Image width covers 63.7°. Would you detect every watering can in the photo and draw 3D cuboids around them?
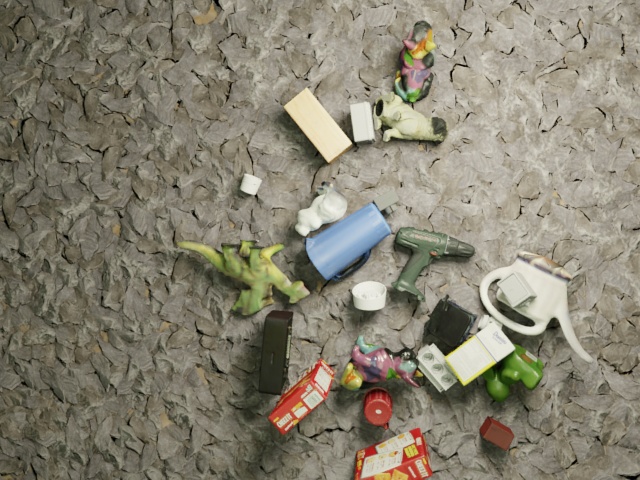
[{"bbox_3d":[0.627,0.172,1.439,0.350,0.223,0.104,30,9,24],"label":"watering can"}]

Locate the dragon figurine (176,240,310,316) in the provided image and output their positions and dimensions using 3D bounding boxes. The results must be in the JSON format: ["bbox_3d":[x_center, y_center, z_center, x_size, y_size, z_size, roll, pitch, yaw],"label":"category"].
[{"bbox_3d":[-0.231,0.119,1.559,0.410,0.240,0.123,3,12,8],"label":"dragon figurine"}]

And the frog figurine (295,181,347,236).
[{"bbox_3d":[0.005,-0.075,1.496,0.121,0.161,0.137,31,-13,-24],"label":"frog figurine"}]
